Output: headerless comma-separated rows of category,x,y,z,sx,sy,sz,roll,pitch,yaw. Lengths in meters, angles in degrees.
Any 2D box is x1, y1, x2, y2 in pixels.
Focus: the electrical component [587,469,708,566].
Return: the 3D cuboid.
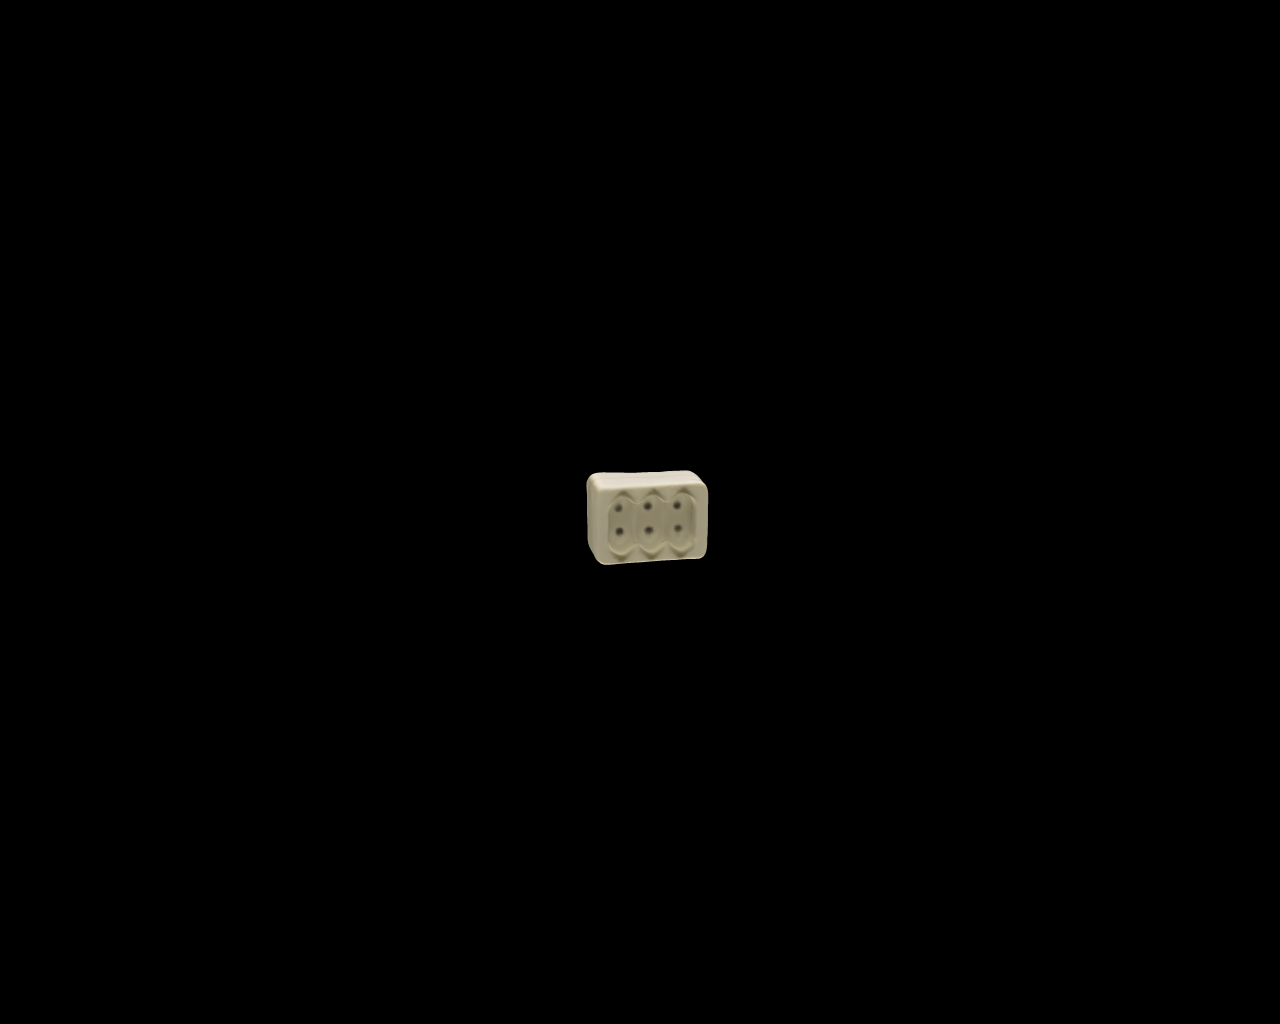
electrical component,0.001,-0.003,0.650,0.066,0.047,0.077,-3,16,-9
